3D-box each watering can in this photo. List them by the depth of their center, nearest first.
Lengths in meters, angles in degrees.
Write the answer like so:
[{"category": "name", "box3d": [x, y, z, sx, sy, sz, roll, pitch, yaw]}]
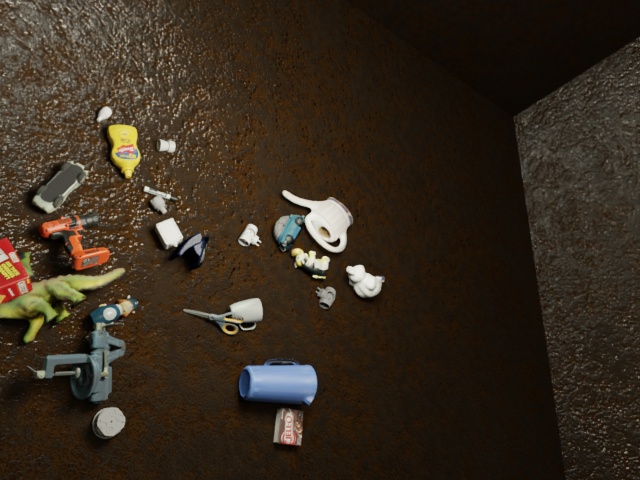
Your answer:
[{"category": "watering can", "box3d": [0.007, -0.109, 2.168, 0.102, 0.347, 0.228, -35, 4, 46]}]

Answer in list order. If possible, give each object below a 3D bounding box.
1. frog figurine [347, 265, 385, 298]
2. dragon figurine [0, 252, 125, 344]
[{"category": "frog figurine", "box3d": [0.175, 0.171, 2.121, 0.138, 0.123, 0.158, 14, -9, 42]}, {"category": "dragon figurine", "box3d": [-0.786, 0.126, 1.445, 0.418, 0.243, 0.120, -43, -2, -44]}]
